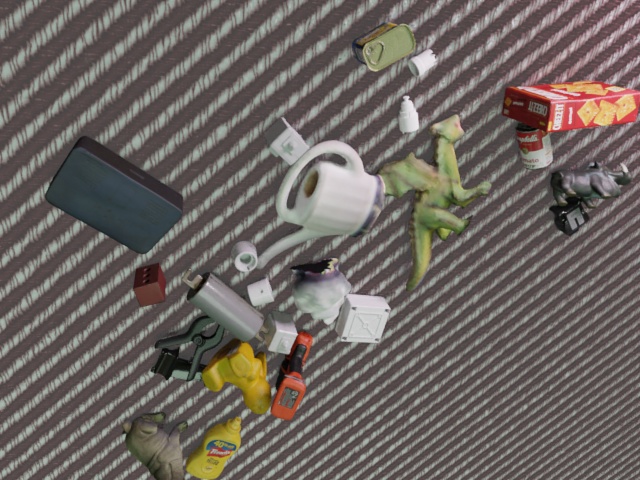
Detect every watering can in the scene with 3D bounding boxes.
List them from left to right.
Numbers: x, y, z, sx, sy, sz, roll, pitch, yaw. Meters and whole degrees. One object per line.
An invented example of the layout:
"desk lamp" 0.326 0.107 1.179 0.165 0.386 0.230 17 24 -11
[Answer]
"watering can" 0.003 -0.056 1.109 0.224 0.106 0.341 13 124 -23

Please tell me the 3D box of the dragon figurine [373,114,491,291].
"dragon figurine" 0.223 -0.089 1.171 0.242 0.124 0.406 29 104 -8

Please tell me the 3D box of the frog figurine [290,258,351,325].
"frog figurine" 0.006 0.134 1.190 0.138 0.123 0.157 -19 109 -28
